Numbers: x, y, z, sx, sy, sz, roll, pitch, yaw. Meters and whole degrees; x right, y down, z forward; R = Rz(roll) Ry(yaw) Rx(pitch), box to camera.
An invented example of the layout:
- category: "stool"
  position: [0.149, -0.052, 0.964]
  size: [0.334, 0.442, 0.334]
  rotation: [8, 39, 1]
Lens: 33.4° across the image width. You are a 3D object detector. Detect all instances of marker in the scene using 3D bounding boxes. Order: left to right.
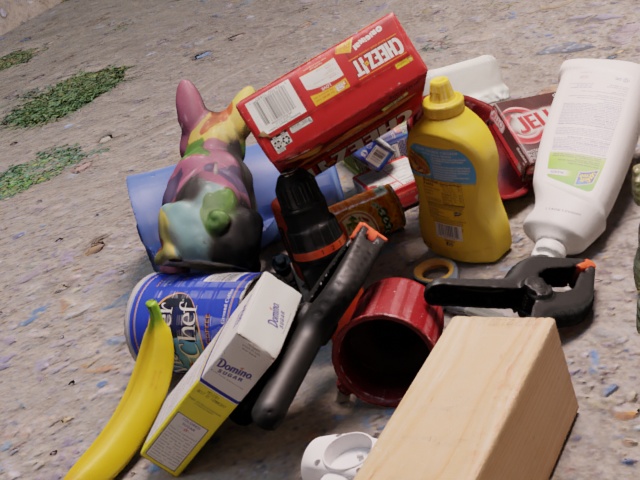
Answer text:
- category: "marker"
  position: [-0.032, 0.041, 1.068]
  size: [0.020, 0.121, 0.020]
  rotation: [-2, 67, 5]

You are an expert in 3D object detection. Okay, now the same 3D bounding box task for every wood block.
- category: "wood block"
  position: [0.108, 0.151, 0.769]
  size: [0.090, 0.091, 0.205]
  rotation: [-2, 32, 33]

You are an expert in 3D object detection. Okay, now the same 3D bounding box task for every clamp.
- category: "clamp"
  position: [-0.008, 0.076, 0.903]
  size: [0.210, 0.036, 0.165]
  rotation: [-55, 6, -7]
- category: "clamp"
  position: [0.174, 0.049, 0.931]
  size: [0.120, 0.039, 0.171]
  rotation: [39, 41, 22]

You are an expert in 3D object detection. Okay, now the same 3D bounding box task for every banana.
- category: "banana"
  position: [-0.177, 0.154, 0.970]
  size: [0.037, 0.069, 0.197]
  rotation: [4, 65, 43]

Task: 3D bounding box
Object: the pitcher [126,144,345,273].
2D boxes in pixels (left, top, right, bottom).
- category: "pitcher"
  position: [-0.096, -0.040, 1.256]
  size: [0.243, 0.149, 0.145]
  rotation: [-17, -11, -2]

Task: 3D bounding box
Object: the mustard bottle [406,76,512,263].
- category: "mustard bottle"
  position: [0.133, -0.072, 1.061]
  size: [0.096, 0.191, 0.058]
  rotation: [16, 42, 41]

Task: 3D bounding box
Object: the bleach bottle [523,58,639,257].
- category: "bleach bottle"
  position: [0.258, -0.075, 1.081]
  size: [0.103, 0.068, 0.250]
  rotation: [8, 55, 31]

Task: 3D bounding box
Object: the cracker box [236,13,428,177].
- category: "cracker box"
  position: [0.017, -0.127, 1.035]
  size: [0.164, 0.072, 0.213]
  rotation: [-31, -5, 2]

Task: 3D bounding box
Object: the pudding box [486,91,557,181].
- category: "pudding box"
  position: [0.253, -0.117, 1.177]
  size: [0.113, 0.039, 0.090]
  rotation: [-12, 58, -21]

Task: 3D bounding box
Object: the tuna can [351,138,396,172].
- category: "tuna can"
  position: [0.046, -0.118, 1.270]
  size: [0.034, 0.086, 0.086]
  rotation: [-54, 25, 9]

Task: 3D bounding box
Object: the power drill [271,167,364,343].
- category: "power drill"
  position: [-0.007, 0.001, 1.059]
  size: [0.057, 0.184, 0.188]
  rotation: [-20, 16, -2]

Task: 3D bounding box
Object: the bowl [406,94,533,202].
- category: "bowl"
  position: [0.160, -0.090, 1.187]
  size: [0.162, 0.055, 0.162]
  rotation: [13, 47, -15]

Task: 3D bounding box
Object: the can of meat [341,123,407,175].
- category: "can of meat"
  position: [0.073, -0.126, 1.373]
  size: [0.084, 0.057, 0.102]
  rotation: [-22, 26, -11]

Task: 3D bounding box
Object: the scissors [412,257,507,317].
- category: "scissors"
  position: [0.141, 0.052, 1.025]
  size: [0.202, 0.016, 0.096]
  rotation: [6, 36, 42]

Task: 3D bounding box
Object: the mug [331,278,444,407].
- category: "mug"
  position: [0.057, 0.093, 0.938]
  size: [0.117, 0.093, 0.081]
  rotation: [-49, 6, 29]

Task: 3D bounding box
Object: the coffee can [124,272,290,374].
- category: "coffee can"
  position: [-0.105, 0.082, 1.040]
  size: [0.141, 0.103, 0.102]
  rotation: [-2, 31, 33]

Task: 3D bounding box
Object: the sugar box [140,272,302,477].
- category: "sugar box"
  position: [-0.085, 0.117, 0.916]
  size: [0.176, 0.048, 0.093]
  rotation: [-49, 11, 33]

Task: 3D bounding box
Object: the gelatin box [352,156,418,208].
- category: "gelatin box"
  position: [0.089, -0.065, 1.272]
  size: [0.073, 0.030, 0.089]
  rotation: [-24, 25, -11]
